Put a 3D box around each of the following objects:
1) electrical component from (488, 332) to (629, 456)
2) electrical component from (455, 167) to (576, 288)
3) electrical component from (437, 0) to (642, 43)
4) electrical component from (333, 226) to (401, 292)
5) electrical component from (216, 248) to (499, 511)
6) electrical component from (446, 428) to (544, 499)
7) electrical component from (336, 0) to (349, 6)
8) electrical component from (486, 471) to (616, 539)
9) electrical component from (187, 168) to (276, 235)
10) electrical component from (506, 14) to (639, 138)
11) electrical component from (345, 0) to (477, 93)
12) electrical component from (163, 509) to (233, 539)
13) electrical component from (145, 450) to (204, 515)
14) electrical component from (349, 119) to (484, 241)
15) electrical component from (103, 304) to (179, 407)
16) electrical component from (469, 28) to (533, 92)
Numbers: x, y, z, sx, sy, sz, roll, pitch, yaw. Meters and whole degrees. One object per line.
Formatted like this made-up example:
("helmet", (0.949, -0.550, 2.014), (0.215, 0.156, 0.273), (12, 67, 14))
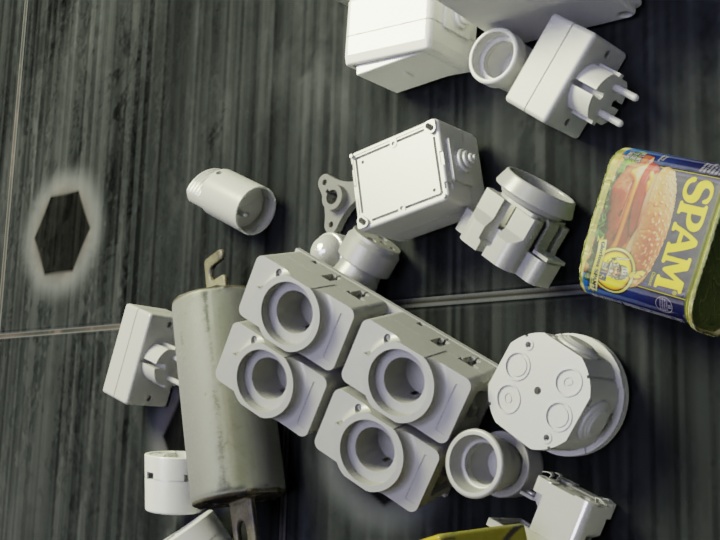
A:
("electrical component", (0.127, 0.079, 0.692), (0.080, 0.051, 0.080), (-9, 76, 39))
("electrical component", (0.109, -0.033, 0.726), (0.078, 0.058, 0.057), (40, 110, 38))
("electrical component", (0.117, -0.203, 0.719), (0.109, 0.109, 0.056), (-6, 75, 39))
("electrical component", (0.000, 0.000, 0.818), (0.045, 0.045, 0.055), (40, 107, 37))
("electrical component", (-0.007, 0.074, 0.763), (0.186, 0.060, 0.105), (30, 109, 25))
("electrical component", (0.090, 0.128, 0.711), (0.045, 0.055, 0.045), (-9, 76, 39))
("electrical component", (0.007, -0.320, 0.864), (0.186, 0.060, 0.105), (-50, 54, 21))
("electrical component", (0.127, 0.166, 0.682), (0.081, 0.042, 0.063), (24, 95, 40))
("electrical component", (-0.115, -0.064, 0.928), (0.081, 0.043, 0.043), (27, 99, 40))
("electrical component", (0.150, -0.120, 0.714), (0.077, 0.047, 0.065), (40, 107, 38))
("electrical component", (0.043, -0.173, 0.805), (0.096, 0.062, 0.061), (-3, 80, 40))
("electrical component", (-0.151, 0.261, 0.892), (0.138, 0.052, 0.073), (-37, 86, 29))
("electrical component", (-0.155, 0.179, 0.908), (0.055, 0.055, 0.047), (-1, 85, 40))
("electrical component", (0.049, -0.064, 0.779), (0.096, 0.061, 0.061), (-19, 70, 36))
("electrical component", (-0.177, 0.081, 0.950), (0.076, 0.047, 0.083), (18, 93, 41))
("electrical component", (0.106, -0.144, 0.757), (0.040, 0.046, 0.040), (-9, 76, 39))
